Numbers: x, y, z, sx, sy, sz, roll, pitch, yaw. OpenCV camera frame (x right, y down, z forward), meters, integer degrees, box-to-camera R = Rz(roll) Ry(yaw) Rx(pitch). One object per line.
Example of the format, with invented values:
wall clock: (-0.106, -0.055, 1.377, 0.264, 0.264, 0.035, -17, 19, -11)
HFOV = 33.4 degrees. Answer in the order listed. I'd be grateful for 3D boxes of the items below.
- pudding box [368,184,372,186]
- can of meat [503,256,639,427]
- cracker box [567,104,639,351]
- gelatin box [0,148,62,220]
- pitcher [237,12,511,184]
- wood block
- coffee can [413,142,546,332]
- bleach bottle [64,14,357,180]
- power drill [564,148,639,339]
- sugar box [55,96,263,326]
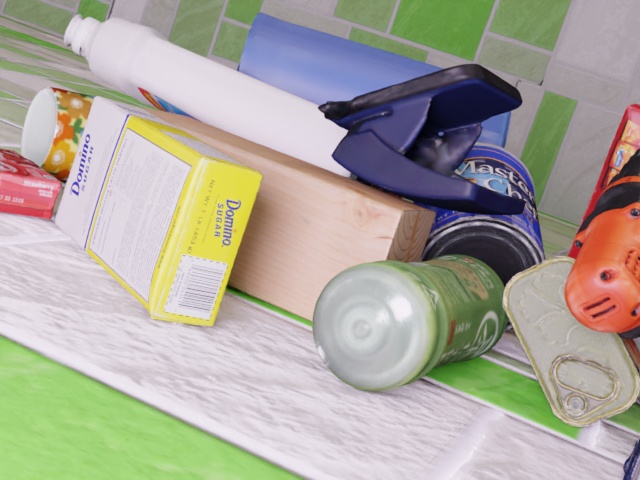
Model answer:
pudding box: (0.040, -0.041, 1.074, 0.039, 0.090, 0.113, 24, 10, 35)
can of meat: (0.167, 0.064, 0.688, 0.102, 0.057, 0.083, 66, 19, 12)
cracker box: (0.291, 0.017, 0.745, 0.214, 0.164, 0.072, 27, 23, 27)
gelatin box: (-0.225, -0.044, 0.714, 0.073, 0.030, 0.089, 11, 11, -40)
pitcher: (0.043, -0.117, 0.968, 0.243, 0.149, 0.145, 14, -20, 0)
wood block: (-0.038, -0.015, 0.737, 0.206, 0.091, 0.090, 22, 9, 19)
coffee can: (0.123, -0.004, 0.845, 0.103, 0.103, 0.140, 19, 29, -3)
bleach bottle: (-0.083, -0.109, 0.842, 0.251, 0.068, 0.102, 27, -4, 4)
power drill: (0.235, 0.043, 0.663, 0.187, 0.057, 0.184, 48, 43, -6)
sugar box: (-0.102, -0.023, 0.640, 0.048, 0.093, 0.176, 15, 10, -32)
